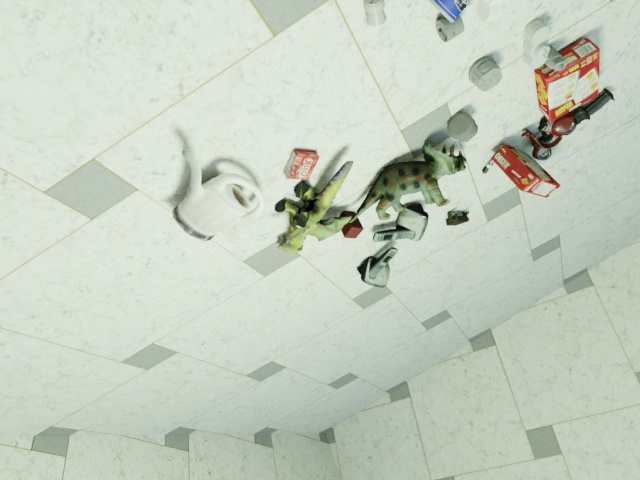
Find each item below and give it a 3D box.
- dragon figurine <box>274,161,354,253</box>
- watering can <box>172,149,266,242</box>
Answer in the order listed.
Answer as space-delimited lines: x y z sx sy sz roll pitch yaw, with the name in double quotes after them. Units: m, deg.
0.005 -0.079 1.579 0.405 0.124 0.241 -37 152 23 "dragon figurine"
-0.292 -0.108 1.337 0.222 0.106 0.343 -35 146 16 "watering can"
